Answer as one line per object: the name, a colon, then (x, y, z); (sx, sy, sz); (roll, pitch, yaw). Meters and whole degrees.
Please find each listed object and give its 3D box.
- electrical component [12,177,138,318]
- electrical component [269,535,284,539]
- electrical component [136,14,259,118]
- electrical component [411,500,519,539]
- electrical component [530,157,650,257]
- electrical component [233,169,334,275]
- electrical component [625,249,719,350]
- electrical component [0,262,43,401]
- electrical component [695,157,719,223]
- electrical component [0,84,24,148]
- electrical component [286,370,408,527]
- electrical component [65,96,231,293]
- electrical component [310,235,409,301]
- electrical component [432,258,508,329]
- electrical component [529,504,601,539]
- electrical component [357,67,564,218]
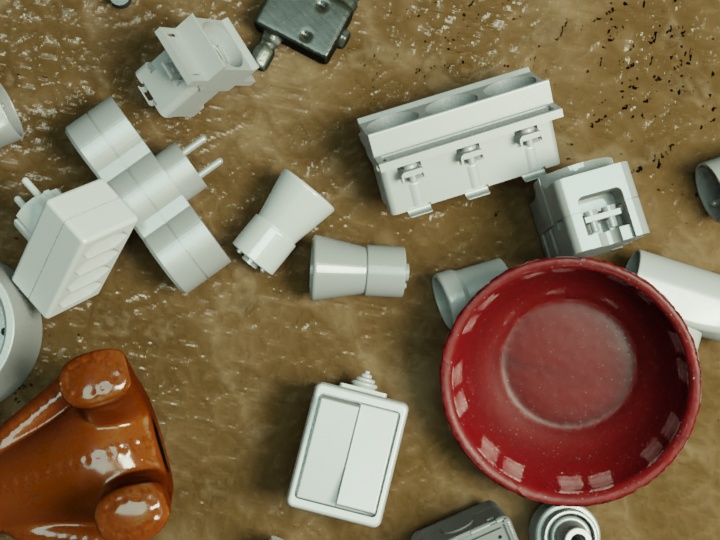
electrical component: (-0.197, -0.027, 0.696); (0.075, 0.083, 0.047); (47, 41, 10)
electrical component: (-0.001, 0.212, 0.691); (0.138, 0.052, 0.073); (34, 84, 3)
electrical component: (-0.111, -0.134, 0.719); (0.064, 0.081, 0.042); (-36, 83, 24)
electrical component: (0.079, 0.205, 0.692); (0.062, 0.061, 0.096); (-23, 92, -3)
electrical component: (0.147, -0.038, 0.704); (0.050, 0.089, 0.055); (-16, 84, -3)
electrical component: (-0.054, -0.030, 0.724); (0.044, 0.044, 0.065); (39, 89, 3)
electrical component: (0.211, 0.035, 0.720); (0.077, 0.044, 0.079); (18, 83, 1)
electrical component: (-0.269, 0.039, 0.701); (0.108, 0.060, 0.108); (0, 83, -1)
electrical component: (0.277, -0.065, 0.733); (0.081, 0.043, 0.043); (-19, 84, -3)
electrical component: (-0.280, -0.111, 0.727); (0.077, 0.043, 0.079); (-23, 84, -3)
electrical component: (-0.006, 0.112, 0.698); (0.062, 0.061, 0.096); (14, 83, 1)
electrical component: (-0.128, -0.060, 0.720); (0.074, 0.052, 0.138); (-36, 85, -5)
electrical component: (0.000, 0.000, 0.722); (0.065, 0.044, 0.044); (3, 83, -5)
electrical component: (0.077, 0.015, 0.722); (0.046, 0.040, 0.040); (-18, 84, -9)
electrical component: (0.134, 0.171, 0.693); (0.043, 0.062, 0.043); (0, 83, -1)
electrical component: (0.067, -0.084, 0.718); (0.121, 0.078, 0.063); (-17, 114, -3)
